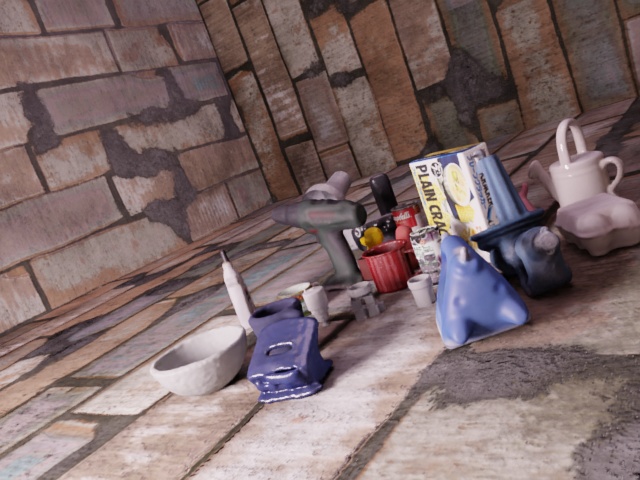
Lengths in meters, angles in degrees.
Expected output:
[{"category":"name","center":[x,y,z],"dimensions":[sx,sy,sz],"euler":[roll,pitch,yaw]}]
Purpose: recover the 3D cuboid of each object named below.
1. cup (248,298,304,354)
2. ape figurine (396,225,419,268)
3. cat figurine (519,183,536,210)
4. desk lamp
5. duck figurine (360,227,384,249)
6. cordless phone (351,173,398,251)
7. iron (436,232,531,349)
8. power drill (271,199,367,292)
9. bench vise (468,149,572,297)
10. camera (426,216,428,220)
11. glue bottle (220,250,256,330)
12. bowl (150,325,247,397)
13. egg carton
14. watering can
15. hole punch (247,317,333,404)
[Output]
[{"category":"cup","center":[-0.051,0.152,0.926],"dimensions":[0.092,0.095,0.117],"euler":[-28,13,-37]},{"category":"ape figurine","center":[0.188,0.011,1.208],"dimensions":[0.076,0.092,0.077],"euler":[-24,11,-18]},{"category":"cat figurine","center":[0.390,-0.082,1.231],"dimensions":[0.127,0.118,0.067],"euler":[-17,11,20]},{"category":"desk lamp","center":[0.058,-0.075,1.580],"dimensions":[0.117,0.214,0.204],"euler":[-14,12,33]},{"category":"duck figurine","center":[0.135,0.011,1.333],"dimensions":[0.078,0.086,0.104],"euler":[-28,13,-37]},{"category":"cordless phone","center":[0.139,-0.068,1.459],"dimensions":[0.147,0.185,0.094],"euler":[-20,10,1]},{"category":"iron","center":[0.204,0.051,0.820],"dimensions":[0.118,0.141,0.258],"euler":[-19,10,6]},{"category":"power drill","center":[0.012,0.005,1.260],"dimensions":[0.228,0.208,0.076],"euler":[-14,12,34]},{"category":"bench vise","center":[0.303,-0.038,0.872],"dimensions":[0.122,0.220,0.207],"euler":[-24,11,-19]},{"category":"camera","center":[0.338,-0.087,1.410],"dimensions":[0.136,0.101,0.143],"euler":[-11,14,42]},{"category":"glue bottle","center":[-0.178,0.102,1.221],"dimensions":[0.037,0.173,0.078],"euler":[-21,10,-1]},{"category":"bowl","center":[-0.189,0.210,0.949],"dimensions":[0.167,0.075,0.167],"euler":[-20,10,4]},{"category":"egg carton","center":[0.458,-0.028,0.943],"dimensions":[0.107,0.069,0.150],"euler":[-20,10,5]},{"category":"watering can","center":[0.487,-0.136,1.102],"dimensions":[0.172,0.194,0.101],"euler":[-15,12,30]},{"category":"hole punch","center":[-0.046,0.171,0.826],"dimensions":[0.108,0.091,0.101],"euler":[-16,11,23]}]
